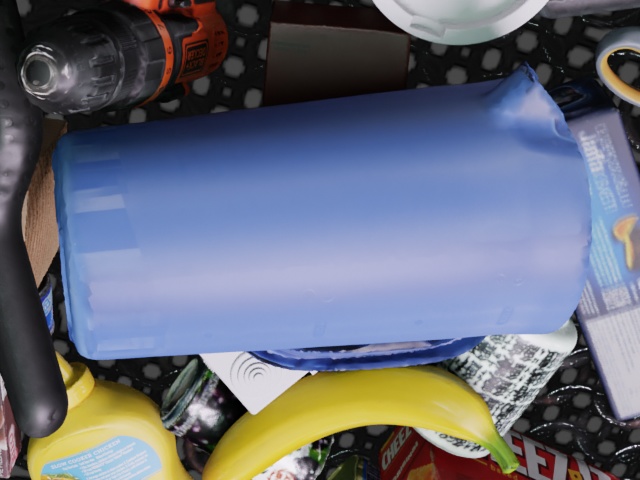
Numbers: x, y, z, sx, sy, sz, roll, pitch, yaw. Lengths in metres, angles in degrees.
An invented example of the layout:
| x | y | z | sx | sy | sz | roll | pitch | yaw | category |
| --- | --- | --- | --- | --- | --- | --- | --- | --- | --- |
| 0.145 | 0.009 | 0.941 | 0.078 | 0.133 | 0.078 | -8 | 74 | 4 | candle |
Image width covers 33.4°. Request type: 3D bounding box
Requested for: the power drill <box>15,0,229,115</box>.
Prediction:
| x | y | z | sx | sy | sz | roll | pitch | yaw | category |
| --- | --- | --- | --- | --- | --- | --- | --- | --- | --- |
| -0.077 | -0.154 | 0.499 | 0.057 | 0.184 | 0.188 | 18 | 109 | 7 | power drill |

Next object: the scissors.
| x | y | z | sx | sy | sz | roll | pitch | yaw | category |
| --- | --- | --- | --- | --- | --- | --- | --- | --- | --- |
| 0.250 | -0.085 | 0.587 | 0.201 | 0.016 | 0.096 | 16 | 138 | -11 | scissors |

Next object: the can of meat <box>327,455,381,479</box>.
| x | y | z | sx | sy | sz | roll | pitch | yaw | category |
| --- | --- | --- | --- | --- | --- | --- | --- | --- | --- |
| 0.032 | 0.207 | 0.735 | 0.084 | 0.057 | 0.102 | 32 | 112 | -12 | can of meat |

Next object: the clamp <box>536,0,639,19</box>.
| x | y | z | sx | sy | sz | roll | pitch | yaw | category |
| --- | --- | --- | --- | --- | --- | --- | --- | --- | --- |
| 0.205 | -0.157 | 0.557 | 0.171 | 0.039 | 0.120 | 9 | 135 | -6 | clamp |

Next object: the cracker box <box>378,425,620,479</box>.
| x | y | z | sx | sy | sz | roll | pitch | yaw | category |
| --- | --- | --- | --- | --- | --- | --- | --- | --- | --- |
| 0.126 | 0.198 | 0.641 | 0.164 | 0.213 | 0.072 | 26 | 112 | -12 | cracker box |

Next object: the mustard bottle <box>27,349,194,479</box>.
| x | y | z | sx | sy | sz | roll | pitch | yaw | category |
| --- | --- | --- | --- | --- | --- | --- | --- | --- | --- |
| -0.138 | 0.152 | 0.710 | 0.096 | 0.058 | 0.191 | -21 | 114 | 9 | mustard bottle |

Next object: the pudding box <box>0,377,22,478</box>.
| x | y | z | sx | sy | sz | roll | pitch | yaw | category |
| --- | --- | --- | --- | --- | --- | --- | --- | --- | --- |
| -0.246 | 0.100 | 0.697 | 0.090 | 0.039 | 0.113 | 4 | 116 | 0 | pudding box |

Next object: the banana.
| x | y | z | sx | sy | sz | roll | pitch | yaw | category |
| --- | --- | --- | --- | --- | --- | --- | --- | --- | --- |
| 0.015 | 0.107 | 0.624 | 0.198 | 0.069 | 0.037 | -10 | 159 | 24 | banana |

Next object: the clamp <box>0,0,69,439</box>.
| x | y | z | sx | sy | sz | roll | pitch | yaw | category |
| --- | --- | --- | --- | --- | --- | --- | --- | --- | --- |
| -0.162 | -0.019 | 0.502 | 0.165 | 0.036 | 0.210 | 27 | 113 | 33 | clamp |

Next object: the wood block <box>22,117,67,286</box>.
| x | y | z | sx | sy | sz | roll | pitch | yaw | category |
| --- | --- | --- | --- | --- | --- | --- | --- | --- | --- |
| -0.258 | -0.030 | 0.605 | 0.206 | 0.091 | 0.090 | 9 | 116 | -4 | wood block |

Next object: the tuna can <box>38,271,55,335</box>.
| x | y | z | sx | sy | sz | roll | pitch | yaw | category |
| --- | --- | --- | --- | --- | --- | --- | --- | --- | --- |
| -0.204 | 0.040 | 0.641 | 0.086 | 0.086 | 0.034 | 3 | 114 | -1 | tuna can |

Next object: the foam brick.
| x | y | z | sx | sy | sz | roll | pitch | yaw | category |
| --- | --- | --- | --- | --- | --- | --- | --- | --- | --- |
| 0.009 | -0.099 | 0.587 | 0.078 | 0.051 | 0.053 | 6 | 115 | -1 | foam brick |

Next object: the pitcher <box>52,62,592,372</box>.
| x | y | z | sx | sy | sz | roll | pitch | yaw | category |
| --- | --- | --- | --- | --- | --- | --- | --- | --- | --- |
| -0.003 | 0.001 | 0.529 | 0.242 | 0.145 | 0.149 | -5 | 90 | -12 | pitcher |
